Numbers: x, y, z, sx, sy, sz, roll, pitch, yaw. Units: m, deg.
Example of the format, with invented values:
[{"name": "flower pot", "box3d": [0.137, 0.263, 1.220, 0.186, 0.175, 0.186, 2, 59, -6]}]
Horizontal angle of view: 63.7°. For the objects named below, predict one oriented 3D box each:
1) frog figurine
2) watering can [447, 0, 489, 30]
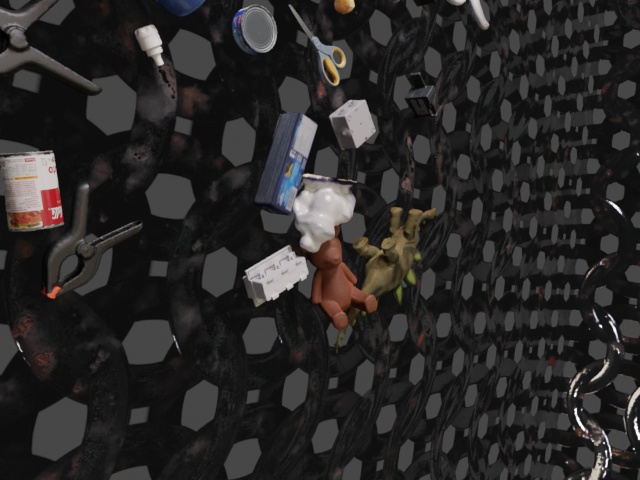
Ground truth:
[{"name": "frog figurine", "box3d": [0.003, -0.054, 1.080, 0.137, 0.159, 0.123, 7, 6, -26]}, {"name": "watering can", "box3d": [0.395, -0.751, 1.433, 0.104, 0.225, 0.345, 6, -8, 44]}]
